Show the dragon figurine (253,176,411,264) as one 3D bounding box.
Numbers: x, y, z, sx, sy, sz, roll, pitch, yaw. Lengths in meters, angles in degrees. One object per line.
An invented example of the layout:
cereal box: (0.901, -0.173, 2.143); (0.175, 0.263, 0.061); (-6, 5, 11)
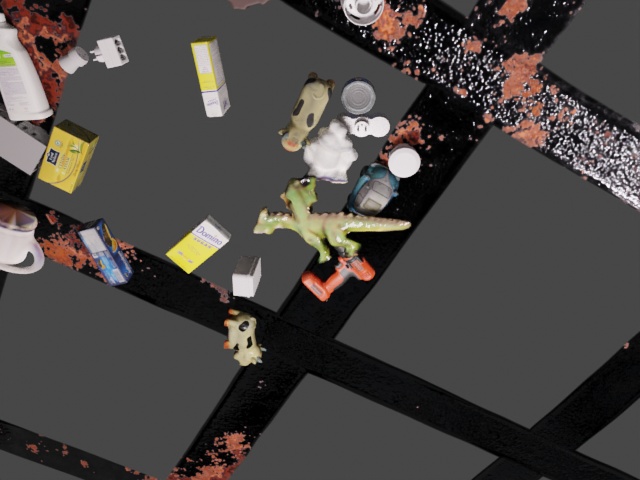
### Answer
dragon figurine: (0.004, -0.067, 1.334); (0.407, 0.125, 0.239); (-17, -51, 30)

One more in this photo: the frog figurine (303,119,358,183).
frog figurine: (0.027, -0.232, 1.293); (0.138, 0.156, 0.125); (18, 30, 22)

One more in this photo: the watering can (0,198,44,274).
watering can: (-0.952, -0.029, 1.472); (0.346, 0.221, 0.106); (28, 26, -12)
